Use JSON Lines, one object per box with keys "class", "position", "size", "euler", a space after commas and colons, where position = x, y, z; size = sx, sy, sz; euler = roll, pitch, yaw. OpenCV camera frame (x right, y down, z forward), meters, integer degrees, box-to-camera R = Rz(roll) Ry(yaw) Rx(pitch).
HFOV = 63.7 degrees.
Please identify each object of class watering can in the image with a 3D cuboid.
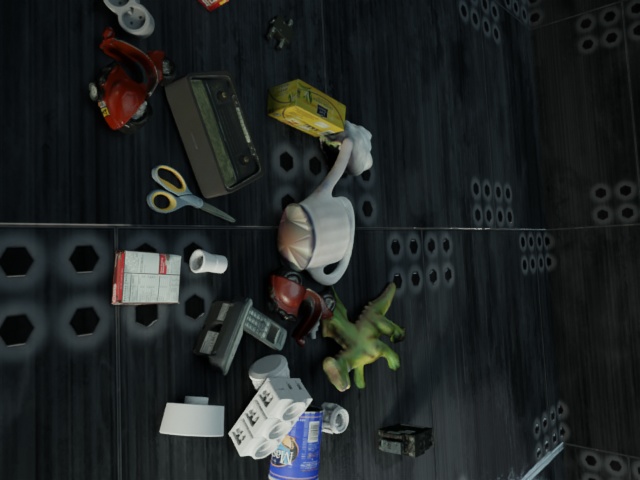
{"class": "watering can", "position": [0.004, -0.059, 1.175], "size": [0.226, 0.104, 0.345], "euler": [-11, 105, -48]}

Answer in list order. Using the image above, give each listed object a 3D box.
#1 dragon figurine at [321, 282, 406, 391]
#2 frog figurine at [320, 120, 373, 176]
{"class": "dragon figurine", "position": [0.094, 0.201, 1.270], "size": [0.239, 0.121, 0.420], "euler": [47, 37, -27]}
{"class": "frog figurine", "position": [0.090, -0.238, 1.303], "size": [0.161, 0.121, 0.137], "euler": [-30, 89, -34]}
